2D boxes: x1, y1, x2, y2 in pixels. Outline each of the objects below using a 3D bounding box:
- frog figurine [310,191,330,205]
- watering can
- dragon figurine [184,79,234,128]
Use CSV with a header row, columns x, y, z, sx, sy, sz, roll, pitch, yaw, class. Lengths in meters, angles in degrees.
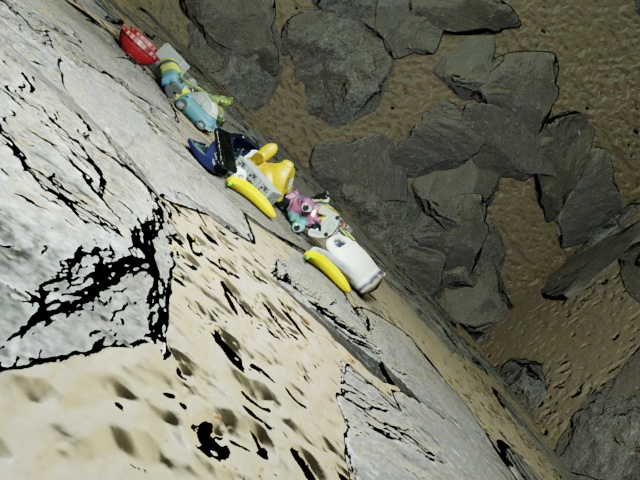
x,y,z,sx,sy,sz,roll,pitch,yaw,class
0.007,-0.109,2.172,0.139,0.123,0.156,-138,-145,-60,frog figurine
0.091,0.079,1.617,0.226,0.103,0.349,48,20,10,watering can
-0.463,-0.552,2.012,0.242,0.121,0.415,27,10,-13,dragon figurine
